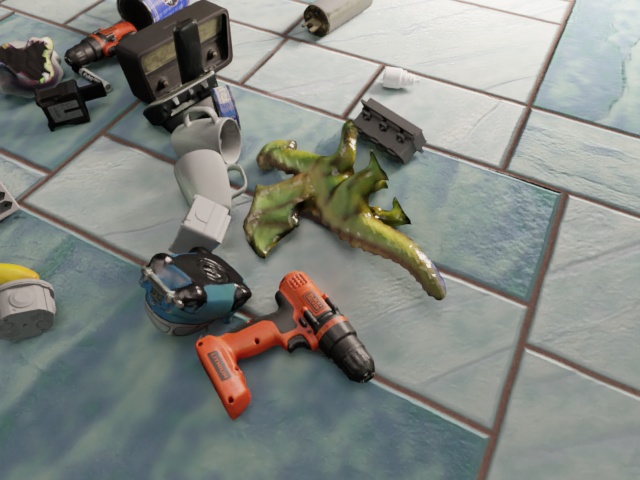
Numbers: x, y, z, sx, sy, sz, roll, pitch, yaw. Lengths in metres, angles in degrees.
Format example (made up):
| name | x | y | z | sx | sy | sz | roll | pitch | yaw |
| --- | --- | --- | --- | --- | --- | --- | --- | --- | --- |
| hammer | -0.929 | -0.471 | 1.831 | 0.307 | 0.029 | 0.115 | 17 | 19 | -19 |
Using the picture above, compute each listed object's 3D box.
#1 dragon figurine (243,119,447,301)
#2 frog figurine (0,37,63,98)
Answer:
| name | x | y | z | sx | sy | sz | roll | pitch | yaw |
| --- | --- | --- | --- | --- | --- | --- | --- | --- | --- |
| dragon figurine | 0.002 | -0.040 | 0.796 | 0.242 | 0.119 | 0.419 | -24 | 51 | 3 |
| frog figurine | -0.598 | -0.345 | 1.043 | 0.159 | 0.121 | 0.139 | 6 | 50 | 53 |
